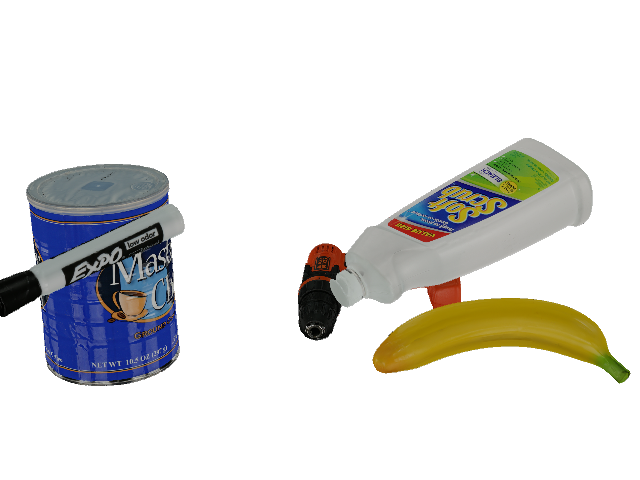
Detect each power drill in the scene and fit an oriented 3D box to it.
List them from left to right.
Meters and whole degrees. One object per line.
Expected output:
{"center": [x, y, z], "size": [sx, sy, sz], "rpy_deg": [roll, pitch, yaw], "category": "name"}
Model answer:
{"center": [0.068, 0.058, 1.240], "size": [0.187, 0.057, 0.184], "rpy_deg": [1, 28, 4], "category": "power drill"}

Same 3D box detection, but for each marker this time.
{"center": [-0.128, 0.010, 0.582], "size": [0.120, 0.020, 0.020], "rpy_deg": [-27, 16, -34], "category": "marker"}

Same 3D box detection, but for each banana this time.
{"center": [0.133, 0.072, 0.803], "size": [0.197, 0.037, 0.069], "rpy_deg": [2, 33, -9], "category": "banana"}

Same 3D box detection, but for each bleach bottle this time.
{"center": [0.124, -0.005, 0.985], "size": [0.250, 0.068, 0.103], "rpy_deg": [-29, 45, -19], "category": "bleach bottle"}

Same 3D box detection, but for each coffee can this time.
{"center": [-0.161, 0.024, 0.803], "size": [0.103, 0.140, 0.103], "rpy_deg": [-1, 21, 0], "category": "coffee can"}
